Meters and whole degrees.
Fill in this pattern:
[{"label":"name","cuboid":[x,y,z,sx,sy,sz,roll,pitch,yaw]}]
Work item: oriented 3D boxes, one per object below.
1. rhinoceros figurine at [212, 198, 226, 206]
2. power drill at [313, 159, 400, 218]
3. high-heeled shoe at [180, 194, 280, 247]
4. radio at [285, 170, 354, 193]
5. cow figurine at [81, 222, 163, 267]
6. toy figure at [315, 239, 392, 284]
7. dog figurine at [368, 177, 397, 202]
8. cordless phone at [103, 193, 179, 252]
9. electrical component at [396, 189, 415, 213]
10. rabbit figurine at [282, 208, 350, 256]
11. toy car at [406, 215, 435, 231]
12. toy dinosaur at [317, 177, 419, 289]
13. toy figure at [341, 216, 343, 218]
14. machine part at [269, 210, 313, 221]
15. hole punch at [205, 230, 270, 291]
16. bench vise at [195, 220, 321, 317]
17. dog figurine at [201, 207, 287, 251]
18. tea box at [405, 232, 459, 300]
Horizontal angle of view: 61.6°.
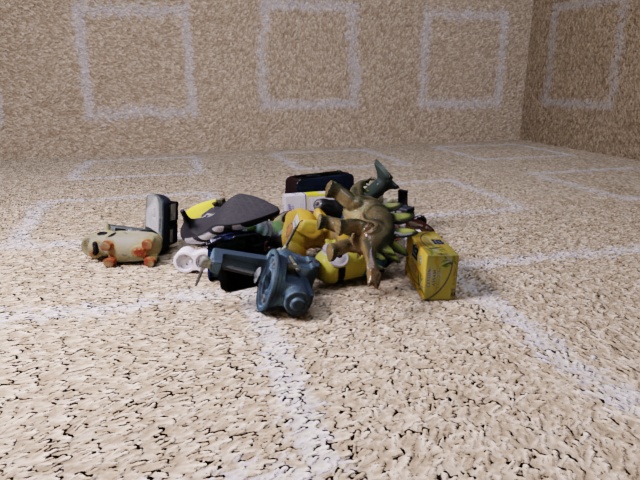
[{"label":"rhinoceros figurine","cuboid":[-0.245,-0.060,1.463,0.073,0.112,0.190,-11,18,4]},{"label":"power drill","cuboid":[0.105,-0.114,1.434,0.086,0.207,0.231,46,6,32]},{"label":"high-heeled shoe","cuboid":[-0.199,-0.027,1.194,0.249,0.145,0.086,1,58,11]},{"label":"radio","cuboid":[0.000,-0.145,1.699,0.229,0.131,0.073,-12,22,-33]},{"label":"cow figurine","cuboid":[-0.474,0.009,1.284,0.195,0.085,0.127,-2,23,4]},{"label":"toy figure","cuboid":[0.073,0.049,1.153,0.180,0.089,0.082,-2,19,-35]},{"label":"dog figurine","cuboid":[0.130,-0.109,1.667,0.190,0.121,0.172,-29,-5,-26]},{"label":"cordless phone","cuboid":[-0.458,-0.048,1.356,0.184,0.146,0.089,5,10,8]},{"label":"electrical component","cuboid":[0.224,-0.079,1.501,0.075,0.119,0.048,15,22,35]},{"label":"rabbit figurine","cuboid":[-0.003,-0.004,1.295,0.173,0.121,0.162,17,19,-18]},{"label":"toy car","cuboid":[0.210,-0.041,1.408,0.202,0.053,0.089,8,34,-10]},{"label":"toy dinosaur","cuboid":[0.097,-0.045,1.145,0.198,0.105,0.472,14,31,-14]},{"label":"toy figure","cuboid":[0.093,-0.016,1.338,0.058,0.064,0.155,-25,46,-20]},{"label":"machine part","cuboid":[-0.053,-0.041,1.490,0.179,0.056,0.179,1,17,0]},{"label":"hole punch","cuboid":[-0.180,0.039,1.142,0.142,0.115,0.092,-8,11,-27]},{"label":"bench vise","cuboid":[-0.111,0.055,1.031,0.240,0.128,0.224,14,32,-19]},{"label":"dog figurine","cuboid":[-0.169,-0.023,1.336,0.192,0.108,0.219,25,23,27]},{"label":"tea box","cuboid":[0.228,0.049,1.118,0.068,0.098,0.170,0,15,-3]}]
